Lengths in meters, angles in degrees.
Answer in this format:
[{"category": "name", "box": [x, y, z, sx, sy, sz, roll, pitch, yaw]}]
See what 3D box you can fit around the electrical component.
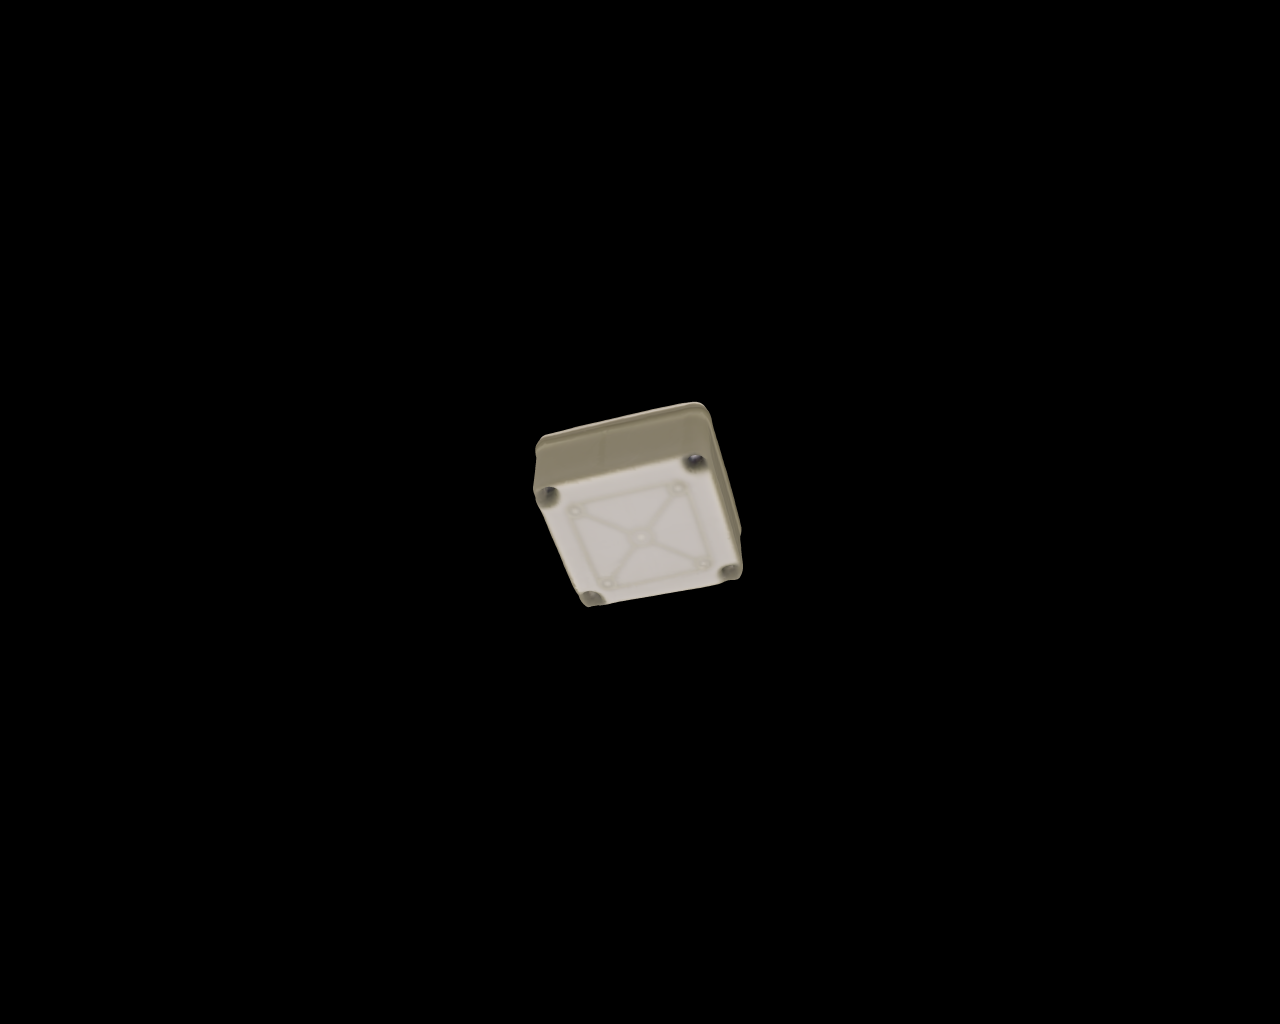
[{"category": "electrical component", "box": [0.001, -0.003, 0.650, 0.109, 0.108, 0.056, -12, 40, 10]}]
